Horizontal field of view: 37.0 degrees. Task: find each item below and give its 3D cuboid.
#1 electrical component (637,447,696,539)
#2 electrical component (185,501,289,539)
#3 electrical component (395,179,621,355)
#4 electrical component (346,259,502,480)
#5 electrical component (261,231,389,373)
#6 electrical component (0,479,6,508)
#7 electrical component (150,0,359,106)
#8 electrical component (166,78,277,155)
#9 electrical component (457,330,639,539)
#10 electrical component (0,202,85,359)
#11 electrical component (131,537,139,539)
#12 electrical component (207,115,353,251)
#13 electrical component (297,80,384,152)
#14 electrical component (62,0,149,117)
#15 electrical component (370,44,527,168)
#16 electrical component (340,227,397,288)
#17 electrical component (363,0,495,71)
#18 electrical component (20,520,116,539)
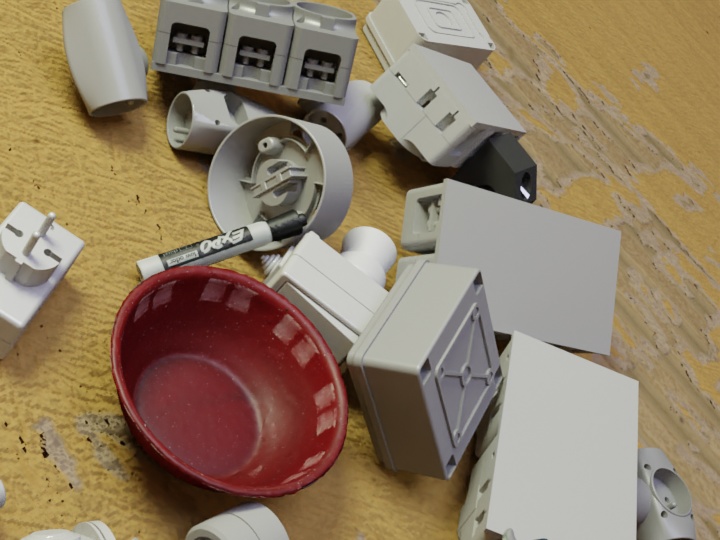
[{"bbox_3d":[0.217,0.181,0.843,0.079,0.044,0.077,13,48,-31],"label":"electrical component"},{"bbox_3d":[-0.035,0.193,0.613,0.074,0.052,0.138,-17,68,-47],"label":"electrical component"},{"bbox_3d":[0.119,0.003,0.869,0.186,0.060,0.105,13,79,-32],"label":"electrical component"},{"bbox_3d":[0.048,0.067,0.738,0.108,0.056,0.108,-54,140,-41],"label":"electrical component"},{"bbox_3d":[-0.034,0.025,0.755,0.096,0.061,0.061,38,40,-7],"label":"electrical component"},{"bbox_3d":[-0.210,0.119,0.539,0.062,0.043,0.043,-10,63,-46],"label":"electrical component"},{"bbox_3d":[-0.083,-0.183,0.843,0.150,0.061,0.089,9,23,-12],"label":"electrical component"},{"bbox_3d":[-0.110,-0.123,0.838,0.077,0.043,0.079,6,50,-37],"label":"electrical component"},{"bbox_3d":[0.138,0.145,0.777,0.105,0.060,0.186,22,42,-4],"label":"electrical component"},{"bbox_3d":[-0.198,-0.005,0.633,0.047,0.075,0.083,35,40,-11],"label":"electrical component"},{"bbox_3d":[-0.107,0.173,0.578,0.062,0.043,0.043,47,39,7],"label":"electrical component"},{"bbox_3d":[-0.056,-0.064,0.791,0.064,0.099,0.099,-3,58,-49],"label":"electrical component"},{"bbox_3d":[-0.027,-0.143,0.925,0.079,0.043,0.077,43,39,0],"label":"electrical component"},{"bbox_3d":[-0.182,-0.154,0.798,0.079,0.043,0.077,-9,84,-79],"label":"electrical component"},{"bbox_3d":[0.079,-0.139,0.962,0.089,0.062,0.150,53,22,13],"label":"electrical component"},{"bbox_3d":[0.000,0.000,0.820,0.045,0.045,0.055,36,40,-9],"label":"electrical component"},{"bbox_3d":[0.068,-0.231,1.073,0.113,0.057,0.078,-3,58,-42],"label":"electrical component"},{"bbox_3d":[-0.146,0.165,0.524,0.051,0.080,0.080,1,55,-33],"label":"electrical component"}]
